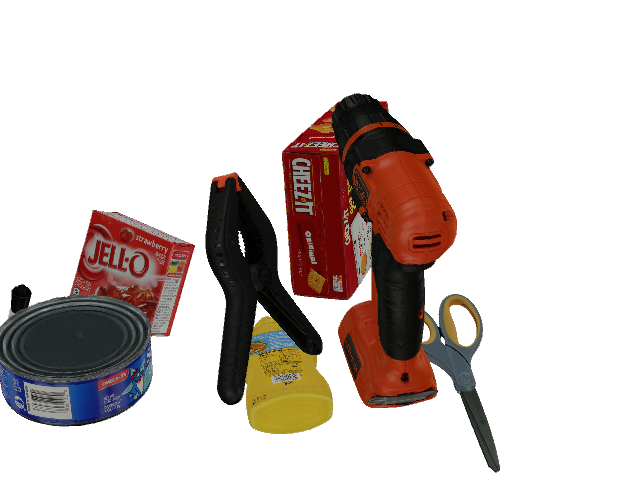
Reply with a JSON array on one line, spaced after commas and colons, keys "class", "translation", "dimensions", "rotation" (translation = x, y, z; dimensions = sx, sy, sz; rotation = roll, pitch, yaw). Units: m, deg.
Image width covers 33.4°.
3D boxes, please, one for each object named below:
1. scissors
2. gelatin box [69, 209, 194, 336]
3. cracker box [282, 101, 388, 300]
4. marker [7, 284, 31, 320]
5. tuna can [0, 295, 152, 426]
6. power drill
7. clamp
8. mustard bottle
[{"class": "scissors", "translation": [0.114, 0.125, 0.989], "dimensions": [0.096, 0.016, 0.201], "rotation": [5, 44, 1]}, {"class": "gelatin box", "translation": [-0.144, 0.024, 0.806], "dimensions": [0.089, 0.073, 0.030], "rotation": [22, 8, 32]}, {"class": "cracker box", "translation": [0.024, -0.051, 1.184], "dimensions": [0.072, 0.164, 0.213], "rotation": [2, 21, 18]}, {"class": "marker", "translation": [-0.302, 0.093, 1.056], "dimensions": [0.020, 0.121, 0.020], "rotation": [13, 33, -9]}, {"class": "tuna can", "translation": [-0.137, 0.066, 0.600], "dimensions": [0.086, 0.034, 0.086], "rotation": [1, 28, -1]}, {"class": "power drill", "translation": [0.043, 0.008, 0.750], "dimensions": [0.057, 0.188, 0.184], "rotation": [-8, 34, -8]}, {"class": "clamp", "translation": [-0.061, 0.039, 1.029], "dimensions": [0.036, 0.210, 0.164], "rotation": [-11, -1, 31]}, {"class": "mustard bottle", "translation": [-0.050, 0.148, 1.261], "dimensions": [0.096, 0.058, 0.192], "rotation": [-8, 30, -9]}]
